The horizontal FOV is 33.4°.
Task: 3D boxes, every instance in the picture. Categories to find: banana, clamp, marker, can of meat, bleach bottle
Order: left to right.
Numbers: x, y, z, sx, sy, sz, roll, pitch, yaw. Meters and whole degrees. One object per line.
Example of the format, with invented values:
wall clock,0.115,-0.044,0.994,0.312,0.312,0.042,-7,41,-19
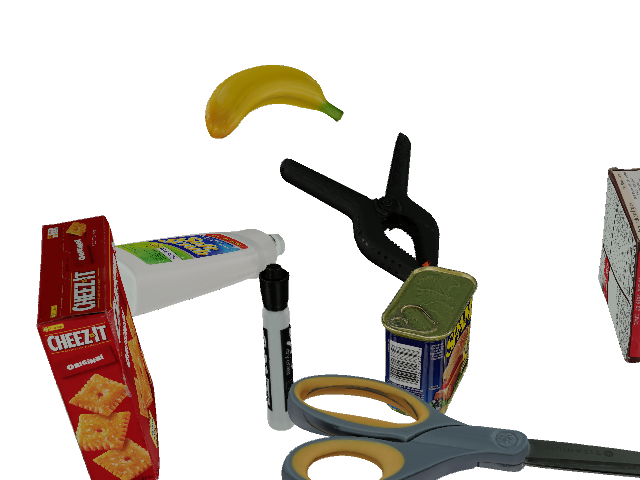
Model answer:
bleach bottle,-0.150,0.025,1.295,0.250,0.068,0.103,-15,30,-43
banana,-0.052,-0.134,0.998,0.070,0.037,0.197,42,33,21
marker,-0.027,0.069,0.684,0.020,0.121,0.020,-1,29,0
clamp,0.057,-0.031,1.160,0.164,0.210,0.036,-10,-37,-19
can of meat,0.088,0.083,0.866,0.057,0.084,0.102,11,32,20

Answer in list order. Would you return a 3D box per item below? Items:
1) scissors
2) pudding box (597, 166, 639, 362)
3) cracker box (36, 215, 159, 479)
scissors,0.071,0.103,0.478,0.202,0.016,0.096,13,31,21
pudding box,0.212,0.013,0.700,0.039,0.090,0.113,-1,28,4
cracker box,-0.212,0.108,1.034,0.072,0.214,0.164,-11,35,-6
